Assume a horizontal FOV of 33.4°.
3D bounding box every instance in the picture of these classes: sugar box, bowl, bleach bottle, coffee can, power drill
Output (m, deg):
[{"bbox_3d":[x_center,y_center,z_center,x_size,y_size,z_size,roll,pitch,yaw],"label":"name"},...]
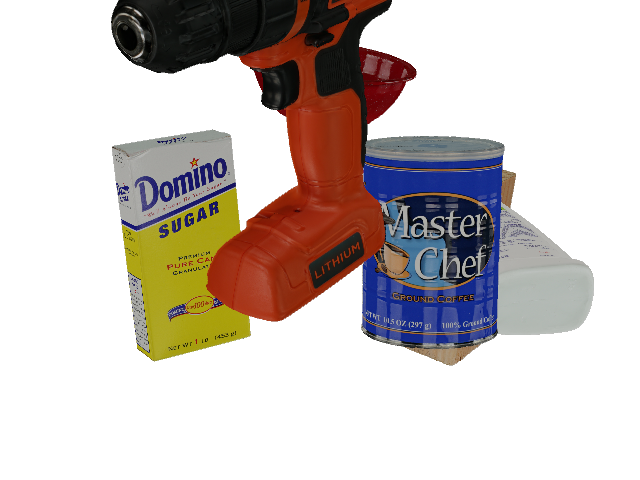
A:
[{"bbox_3d":[-0.113,0.003,0.884,0.093,0.176,0.048,-13,20,-27],"label":"sugar box"},{"bbox_3d":[0.006,-0.145,1.000,0.162,0.055,0.162,7,22,-3],"label":"bowl"},{"bbox_3d":[0.156,-0.002,0.999,0.102,0.068,0.251,-3,26,-12],"label":"bleach bottle"},{"bbox_3d":[0.081,-0.002,0.784,0.103,0.140,0.103,0,11,0],"label":"coffee can"},{"bbox_3d":[-0.019,-0.058,0.504,0.057,0.188,0.184,25,39,31],"label":"power drill"}]

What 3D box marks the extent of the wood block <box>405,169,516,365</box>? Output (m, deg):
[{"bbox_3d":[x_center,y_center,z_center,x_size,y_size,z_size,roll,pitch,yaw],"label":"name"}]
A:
[{"bbox_3d":[0.144,0.020,1.186,0.090,0.206,0.090,20,26,29],"label":"wood block"}]
